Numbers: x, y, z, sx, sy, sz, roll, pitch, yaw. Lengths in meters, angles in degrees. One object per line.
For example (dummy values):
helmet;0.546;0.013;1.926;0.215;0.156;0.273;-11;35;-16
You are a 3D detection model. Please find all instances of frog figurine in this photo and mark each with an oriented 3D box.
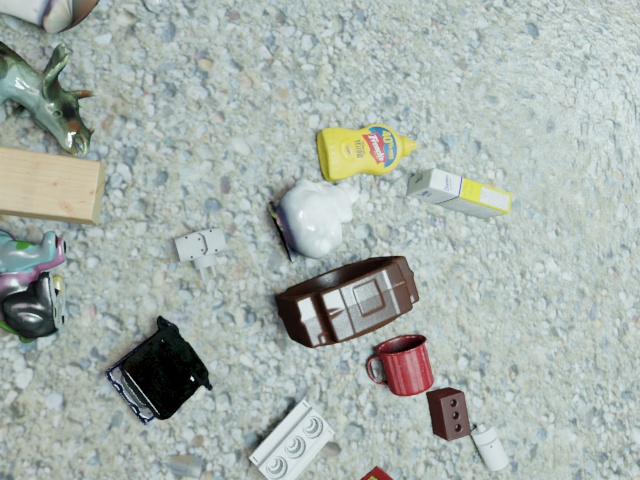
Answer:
frog figurine;0.003;-0.045;0.887;0.160;0.121;0.139;-24;72;-8

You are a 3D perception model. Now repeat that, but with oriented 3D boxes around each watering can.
watering can;-0.473;-0.387;0.768;0.223;0.102;0.355;30;56;-10
